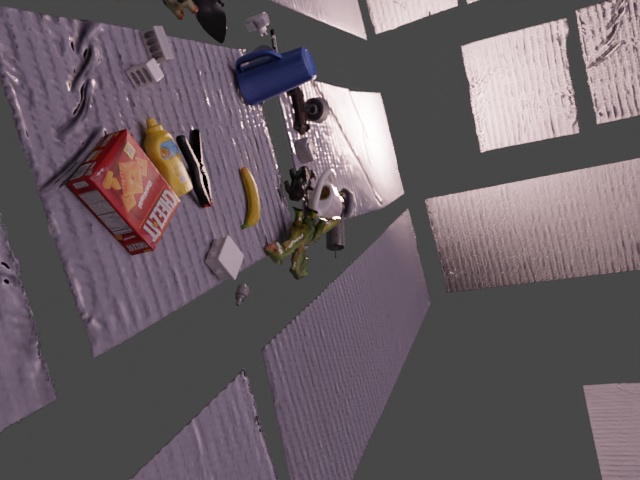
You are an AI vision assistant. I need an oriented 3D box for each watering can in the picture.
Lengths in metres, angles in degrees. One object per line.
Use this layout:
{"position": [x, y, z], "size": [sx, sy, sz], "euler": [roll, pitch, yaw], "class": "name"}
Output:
{"position": [0.006, -0.100, 1.979], "size": [0.221, 0.104, 0.352], "euler": [46, 57, -64], "class": "watering can"}

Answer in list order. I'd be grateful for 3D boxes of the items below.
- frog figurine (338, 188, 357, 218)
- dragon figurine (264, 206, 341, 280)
{"position": [0.120, -0.157, 2.243], "size": [0.159, 0.121, 0.140], "euler": [11, 50, -53], "class": "frog figurine"}
{"position": [-0.049, 0.017, 1.787], "size": [0.409, 0.123, 0.242], "euler": [7, 102, -58], "class": "dragon figurine"}
